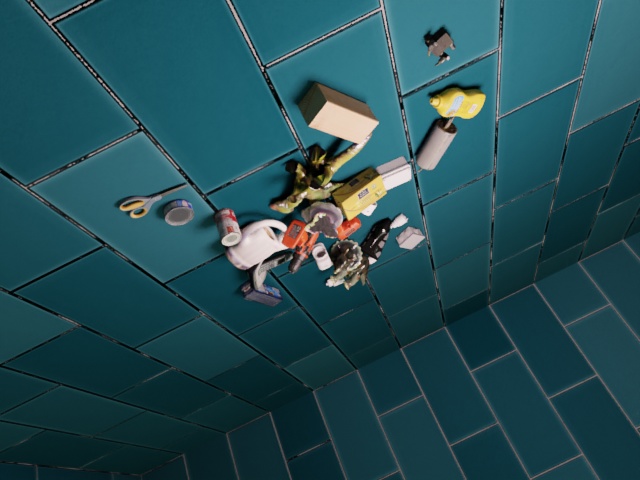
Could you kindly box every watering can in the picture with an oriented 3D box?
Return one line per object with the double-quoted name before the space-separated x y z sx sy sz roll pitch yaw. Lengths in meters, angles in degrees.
"watering can" -0.198 0.023 1.815 0.223 0.105 0.344 -34 156 8

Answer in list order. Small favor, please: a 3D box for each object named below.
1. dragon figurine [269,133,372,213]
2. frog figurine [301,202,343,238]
"dragon figurine" 0.010 -0.198 1.664 0.409 0.123 0.241 -28 166 8
"frog figurine" 0.005 -0.088 1.756 0.137 0.163 0.120 -5 120 -1
